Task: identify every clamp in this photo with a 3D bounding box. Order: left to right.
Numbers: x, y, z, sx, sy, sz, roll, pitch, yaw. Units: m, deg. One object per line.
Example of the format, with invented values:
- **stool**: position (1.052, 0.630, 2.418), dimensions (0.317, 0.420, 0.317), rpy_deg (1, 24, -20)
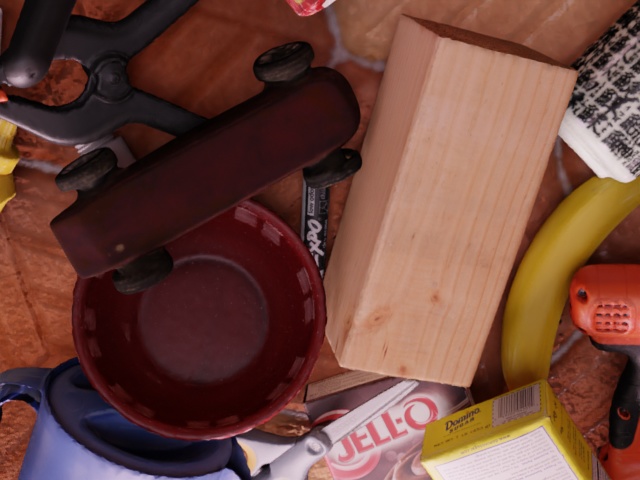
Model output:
- **clamp**: position (-0.139, -0.194, 0.620), dimensions (0.210, 0.036, 0.165), rpy_deg (-36, 64, 5)
- **clamp**: position (-0.124, -0.093, 0.661), dimensions (0.171, 0.039, 0.120), rpy_deg (-20, 105, -15)

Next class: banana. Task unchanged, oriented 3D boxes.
- **banana**: position (0.166, 0.024, 0.713), dimensions (0.069, 0.037, 0.198), rpy_deg (29, 106, -7)

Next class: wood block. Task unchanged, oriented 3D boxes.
- **wood block**: position (0.072, -0.024, 0.665), dimensions (0.090, 0.091, 0.206), rpy_deg (11, 107, -16)

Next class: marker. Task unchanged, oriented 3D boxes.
- **marker**: position (-0.005, 0.001, 0.719), dimensions (0.020, 0.020, 0.121), rpy_deg (4, 108, 0)

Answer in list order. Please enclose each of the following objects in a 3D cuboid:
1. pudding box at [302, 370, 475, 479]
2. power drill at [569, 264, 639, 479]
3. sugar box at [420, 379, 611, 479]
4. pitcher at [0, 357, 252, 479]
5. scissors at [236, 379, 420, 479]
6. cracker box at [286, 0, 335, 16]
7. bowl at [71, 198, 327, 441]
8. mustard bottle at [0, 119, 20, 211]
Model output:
- **pudding box**: position (0.054, 0.130, 0.748), dimensions (0.113, 0.039, 0.090), rpy_deg (-19, 106, 7)
- **power drill**: position (0.255, 0.095, 0.697), dimensions (0.184, 0.057, 0.188), rpy_deg (1, 119, 12)
- **sugar box**: position (0.152, 0.182, 0.713), dimensions (0.093, 0.048, 0.176), rpy_deg (-26, 113, 24)
- **pitcher**: position (-0.169, 0.205, 0.735), dimensions (0.144, 0.149, 0.243), rpy_deg (3, 119, -46)
- **scissors**: position (-0.020, 0.131, 0.728), dimensions (0.096, 0.016, 0.202), rpy_deg (34, 126, 3)
- **cracker box**: position (0.060, -0.212, 0.576), dimensions (0.214, 0.164, 0.072), rpy_deg (-35, 101, 11)
- **bowl**: position (-0.077, 0.050, 0.699), dimensions (0.162, 0.055, 0.162), rpy_deg (1, 80, -3)
- **mustard bottle**: position (-0.245, -0.002, 0.683), dimensions (0.058, 0.096, 0.192), rpy_deg (33, 105, -7)
